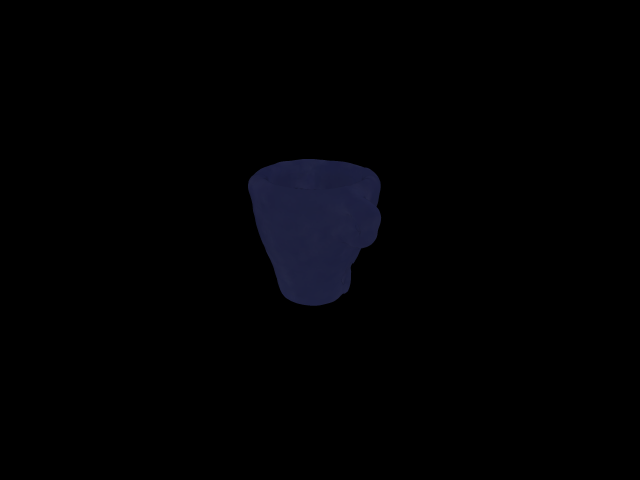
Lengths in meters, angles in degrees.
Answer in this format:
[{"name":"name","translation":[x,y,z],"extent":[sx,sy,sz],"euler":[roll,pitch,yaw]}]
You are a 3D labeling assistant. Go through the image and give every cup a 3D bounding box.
[{"name":"cup","translation":[0.004,0.001,0.400],"extent":[0.092,0.095,0.117],"euler":[-13,26,-29]}]
